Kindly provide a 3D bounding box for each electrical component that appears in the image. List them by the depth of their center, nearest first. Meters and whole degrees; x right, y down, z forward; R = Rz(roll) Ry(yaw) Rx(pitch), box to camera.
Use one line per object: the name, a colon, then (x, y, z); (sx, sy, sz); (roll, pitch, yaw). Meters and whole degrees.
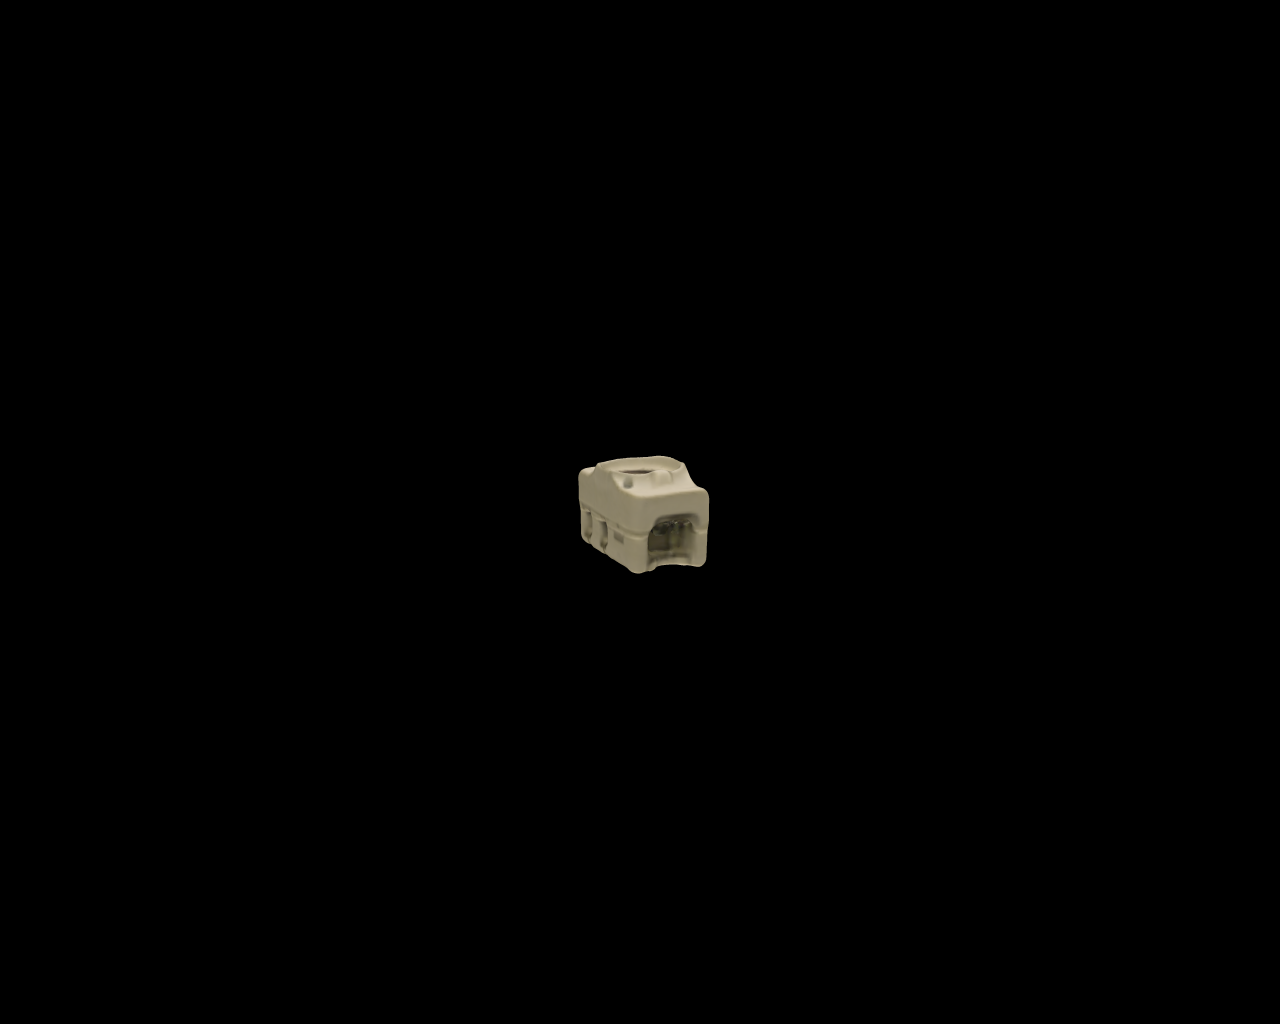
electrical component: (0.001, -0.003, 0.650); (0.050, 0.055, 0.089); (-6, 15, -23)
